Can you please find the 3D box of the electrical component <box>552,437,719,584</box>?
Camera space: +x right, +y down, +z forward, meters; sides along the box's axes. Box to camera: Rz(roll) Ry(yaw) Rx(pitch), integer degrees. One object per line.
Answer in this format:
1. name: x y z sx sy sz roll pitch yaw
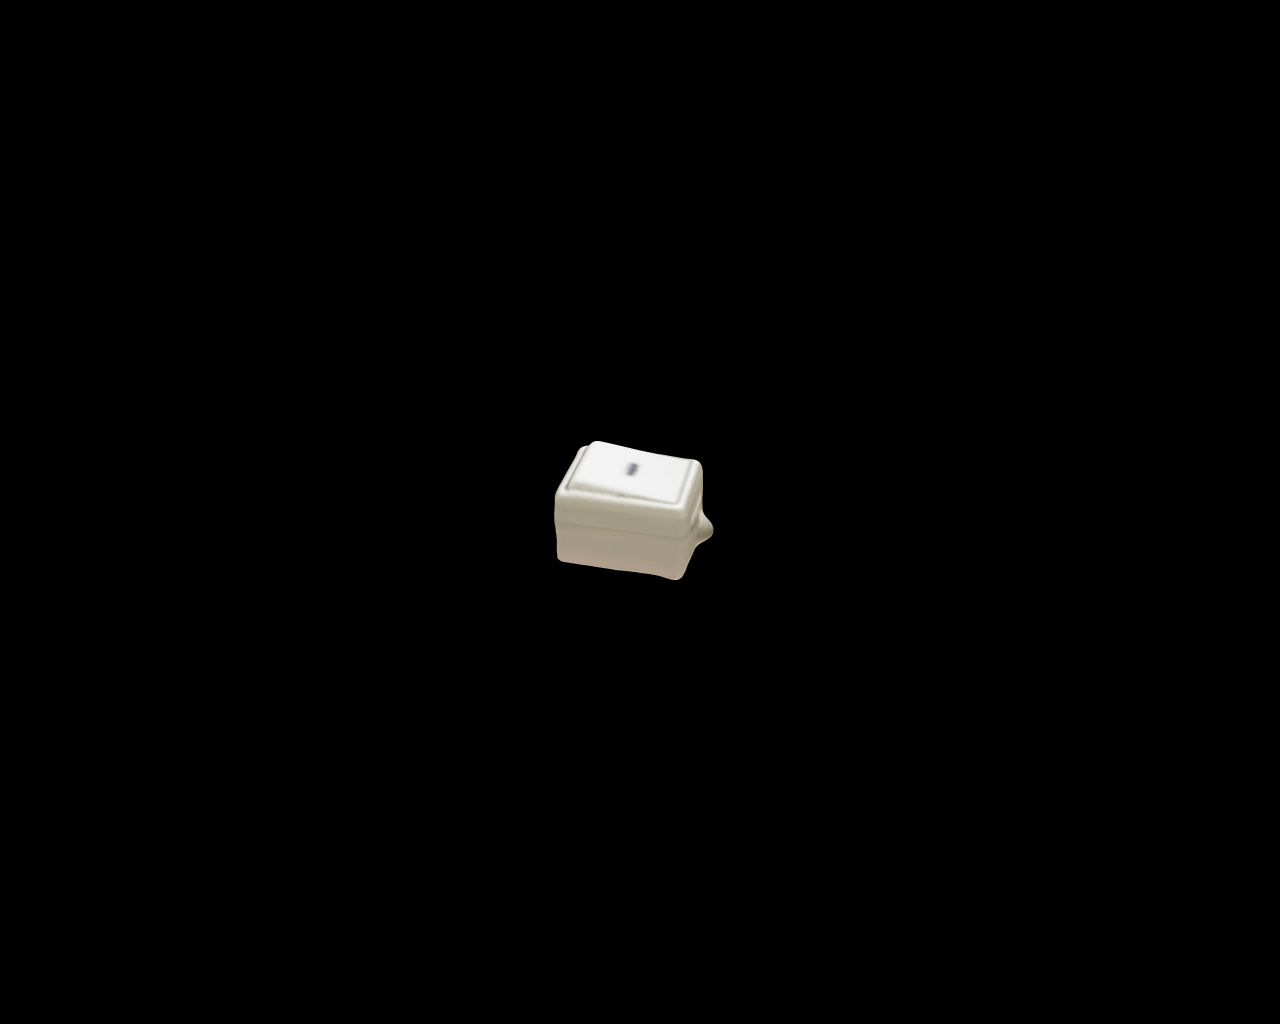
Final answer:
1. electrical component: 0.001 -0.003 0.650 0.096 0.061 0.062 8 36 11
